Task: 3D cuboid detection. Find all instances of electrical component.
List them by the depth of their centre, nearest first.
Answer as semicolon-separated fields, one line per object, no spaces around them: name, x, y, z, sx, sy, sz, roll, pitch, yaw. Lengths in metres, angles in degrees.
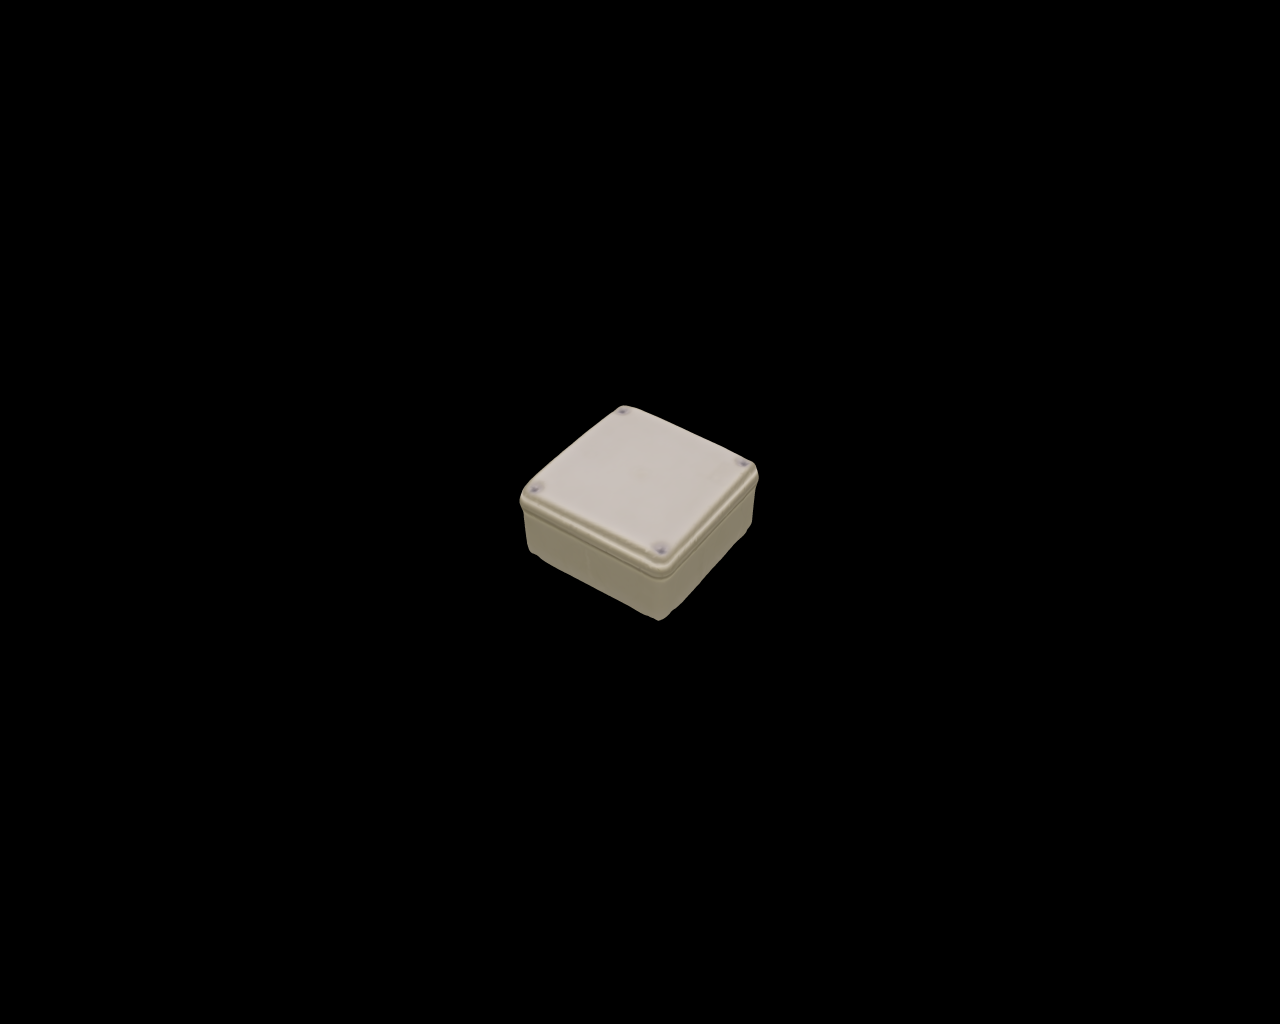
electrical component;0.001;-0.003;0.650;0.109;0.056;0.109;27;50;25
